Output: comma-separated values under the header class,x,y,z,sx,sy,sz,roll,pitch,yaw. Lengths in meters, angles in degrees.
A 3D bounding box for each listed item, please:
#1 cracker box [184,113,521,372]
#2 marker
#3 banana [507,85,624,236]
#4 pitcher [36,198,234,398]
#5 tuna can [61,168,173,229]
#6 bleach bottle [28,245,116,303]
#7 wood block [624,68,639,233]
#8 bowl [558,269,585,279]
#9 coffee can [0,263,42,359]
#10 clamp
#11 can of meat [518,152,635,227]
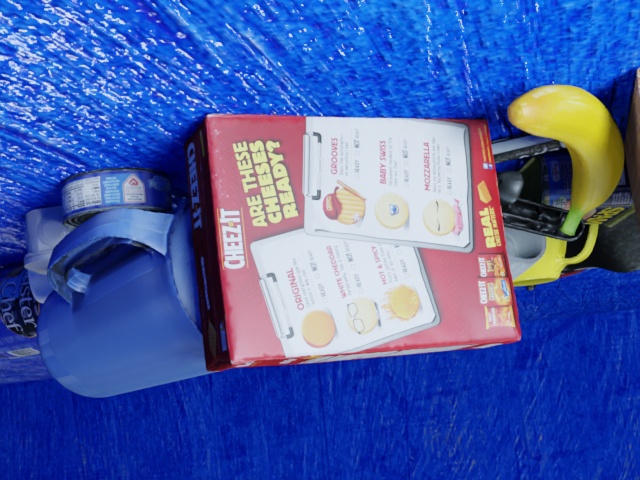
class,x,y,z,sx,sy,sz,roll,pitch,yaw
cracker box,0.022,0.001,0.737,0.213,0.164,0.072,-2,168,-22
marker,0.166,-0.075,0.815,0.121,0.020,0.020,-11,169,30
banana,0.178,-0.064,0.740,0.037,0.069,0.197,27,170,33
pitcher,-0.132,0.048,0.837,0.243,0.149,0.144,-23,-175,45
tuna can,-0.158,-0.031,0.834,0.086,0.034,0.086,-6,171,-1
bleach bottle,-0.177,0.030,1.108,0.103,0.068,0.250,-10,172,29
wood block,0.272,-0.059,0.761,0.091,0.090,0.206,-9,170,12
bowl,0.244,0.021,1.322,0.162,0.055,0.162,-6,170,-1
coffee can,-0.287,0.068,1.139,0.141,0.103,0.102,-12,169,33
clamp,0.127,-0.030,0.871,0.120,0.039,0.172,30,167,-38
can of meat,0.220,-0.044,0.922,0.084,0.057,0.102,-2,170,-4
